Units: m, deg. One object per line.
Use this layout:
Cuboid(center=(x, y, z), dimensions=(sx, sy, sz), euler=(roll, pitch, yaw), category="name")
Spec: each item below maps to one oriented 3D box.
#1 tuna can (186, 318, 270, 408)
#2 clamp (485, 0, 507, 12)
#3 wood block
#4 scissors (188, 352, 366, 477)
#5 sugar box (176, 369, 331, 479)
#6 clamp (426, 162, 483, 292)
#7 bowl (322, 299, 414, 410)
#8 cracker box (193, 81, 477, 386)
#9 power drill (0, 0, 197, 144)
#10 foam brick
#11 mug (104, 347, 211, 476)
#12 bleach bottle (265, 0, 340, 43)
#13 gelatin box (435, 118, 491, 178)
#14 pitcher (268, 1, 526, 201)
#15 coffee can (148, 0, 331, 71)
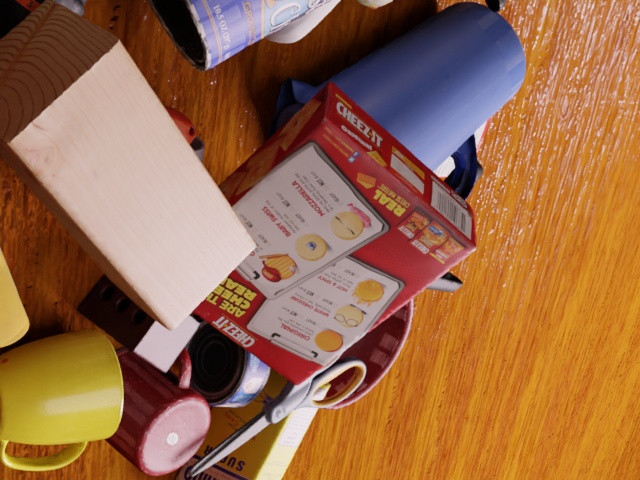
Cuboid(center=(-0.087, 0.109, 0.971), dimensions=(0.033, 0.086, 0.086), euler=(14, 103, -51), category="tuna can")
Cuboid(center=(0.111, -0.286, 0.945), dimensions=(0.120, 0.039, 0.171), euler=(-10, 101, -28), category="clamp")
Cuboid(center=(-0.137, -0.043, 0.706), dimensions=(0.090, 0.090, 0.206), euler=(-45, 139, -13), category="wood block")
Cuboid(center=(-0.036, 0.135, 0.960), dimensions=(0.201, 0.016, 0.096), euler=(-18, 119, -36), category="scissors")
Cuboid(center=(-0.070, 0.194, 1.044), dimensions=(0.048, 0.093, 0.176), euler=(25, 94, -49), category="sugar box")
Cuboid(center=(0.081, 0.027, 1.057), dimensions=(0.209, 0.036, 0.164), euler=(-33, 140, -27), category="clamp")
Cuboid(center=(0.027, 0.096, 1.121), dimensions=(0.161, 0.055, 0.162), euler=(-29, 134, -35), category="bowl")
Cuboid(center=(-0.006, 0.001, 0.866), dimensions=(0.164, 0.072, 0.214), euler=(38, 121, -19), category="cracker box")
Cuboid(center=(-0.167, -0.108, 0.749), dimensions=(0.184, 0.057, 0.187), euler=(-51, 141, -6), category="power drill")
Cuboid(center=(-0.148, 0.063, 0.873), dimensions=(0.053, 0.078, 0.051), euler=(-55, 143, -9), category="foam brick")
Cuboid(center=(-0.145, 0.140, 0.927), dimensions=(0.093, 0.082, 0.117), euler=(14, 104, -53), category="mug")
Cuboid(center=(-0.055, -0.265, 0.767), dimensions=(0.102, 0.068, 0.250), euler=(-48, 140, -13), category="bleach bottle")
Cuboid(center=(0.136, -0.105, 1.132), dimensions=(0.089, 0.030, 0.073), euler=(-5, 120, -48), category="gelatin box")
Cuboid(center=(0.085, -0.111, 0.978), dimensions=(0.242, 0.145, 0.149), euler=(-39, 145, -30), category="pitcher")
Cuboid(center=(-0.043, -0.190, 0.711), dimensions=(0.140, 0.103, 0.103), euler=(-31, 137, -13), category="coffee can")
